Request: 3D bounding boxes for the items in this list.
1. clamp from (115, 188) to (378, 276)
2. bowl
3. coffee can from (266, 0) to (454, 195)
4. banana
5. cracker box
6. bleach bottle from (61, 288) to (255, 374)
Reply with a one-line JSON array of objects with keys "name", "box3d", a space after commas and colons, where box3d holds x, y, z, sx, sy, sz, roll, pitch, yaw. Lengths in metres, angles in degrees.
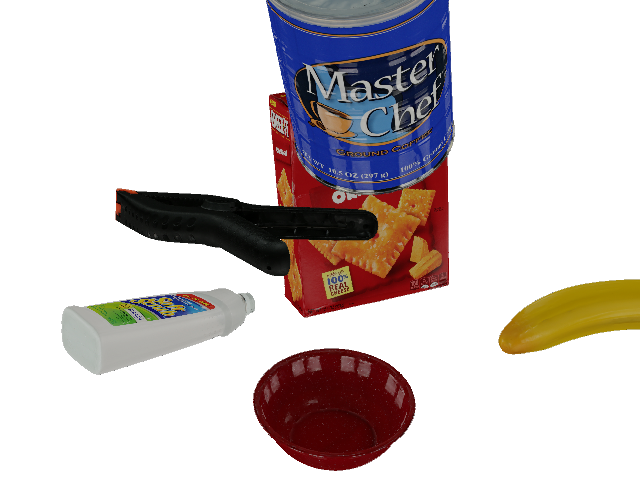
[{"name": "clamp", "box3d": [-0.077, -0.012, 0.828, 0.210, 0.036, 0.164, 8, 13, 18]}, {"name": "bowl", "box3d": [0.014, 0.179, 1.073, 0.162, 0.055, 0.162, 0, 33, 0]}, {"name": "coffee can", "box3d": [0.025, -0.110, 0.622, 0.103, 0.102, 0.140, 0, -37, 9]}, {"name": "banana", "box3d": [0.224, 0.057, 0.777, 0.197, 0.037, 0.069, 2, 35, -3]}, {"name": "cracker box", "box3d": [0.042, -0.045, 1.056, 0.164, 0.214, 0.072, -10, 22, -18]}, {"name": "bleach bottle", "box3d": [-0.197, 0.103, 1.374, 0.250, 0.068, 0.103, -13, 28, -39]}]
